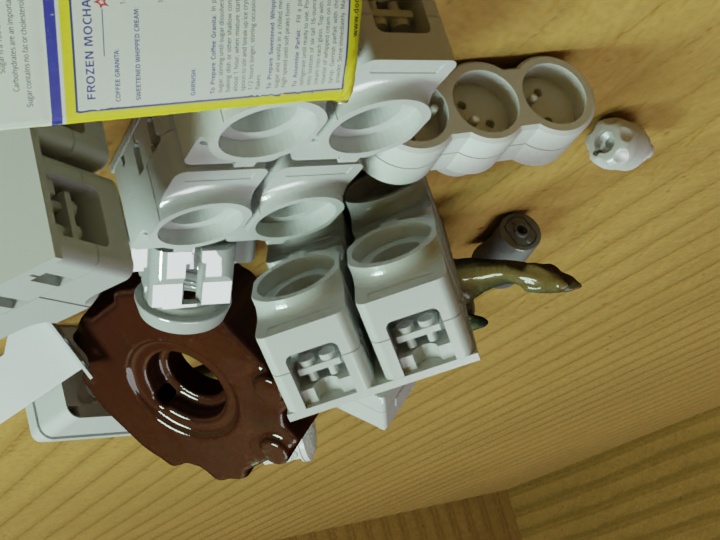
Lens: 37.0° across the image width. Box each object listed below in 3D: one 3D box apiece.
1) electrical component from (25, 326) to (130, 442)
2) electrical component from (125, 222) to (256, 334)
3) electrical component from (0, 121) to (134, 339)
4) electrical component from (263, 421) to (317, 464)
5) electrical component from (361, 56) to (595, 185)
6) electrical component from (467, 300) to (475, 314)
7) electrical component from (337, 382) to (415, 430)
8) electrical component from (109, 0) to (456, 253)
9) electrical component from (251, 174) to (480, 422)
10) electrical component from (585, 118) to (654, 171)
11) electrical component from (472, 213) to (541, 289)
[{"bbox_3d":[-0.206,0.091,0.853,0.057,0.078,0.113,-33,156,36],"label":"electrical component"},{"bbox_3d":[-0.103,0.000,0.633,0.078,0.058,0.057,-3,122,-20],"label":"electrical component"},{"bbox_3d":[-0.200,-0.014,0.497,0.186,0.105,0.060,-23,161,21],"label":"electrical component"},{"bbox_3d":[-0.072,0.144,1.018,0.051,0.080,0.080,-11,163,5],"label":"electrical component"},{"bbox_3d":[0.058,-0.078,0.617,0.138,0.052,0.073,-9,161,-21],"label":"electrical component"},{"bbox_3d":[0.069,0.033,0.960,0.047,0.055,0.055,-33,156,32],"label":"electrical component"},{"bbox_3d":[-0.003,0.094,1.014,0.061,0.096,0.061,-53,154,-32],"label":"electrical component"},{"bbox_3d":[-0.045,-0.071,0.535,0.105,0.060,0.186,-6,160,-30],"label":"electrical component"},{"bbox_3d":[0.000,0.000,0.633,0.105,0.060,0.186,-19,-157,7],"label":"electrical component"},{"bbox_3d":[0.183,-0.085,0.737,0.035,0.035,0.061,-30,160,37],"label":"electrical component"},{"bbox_3d":[0.121,-0.018,0.876,0.044,0.044,0.065,-10,157,-19],"label":"electrical component"}]
